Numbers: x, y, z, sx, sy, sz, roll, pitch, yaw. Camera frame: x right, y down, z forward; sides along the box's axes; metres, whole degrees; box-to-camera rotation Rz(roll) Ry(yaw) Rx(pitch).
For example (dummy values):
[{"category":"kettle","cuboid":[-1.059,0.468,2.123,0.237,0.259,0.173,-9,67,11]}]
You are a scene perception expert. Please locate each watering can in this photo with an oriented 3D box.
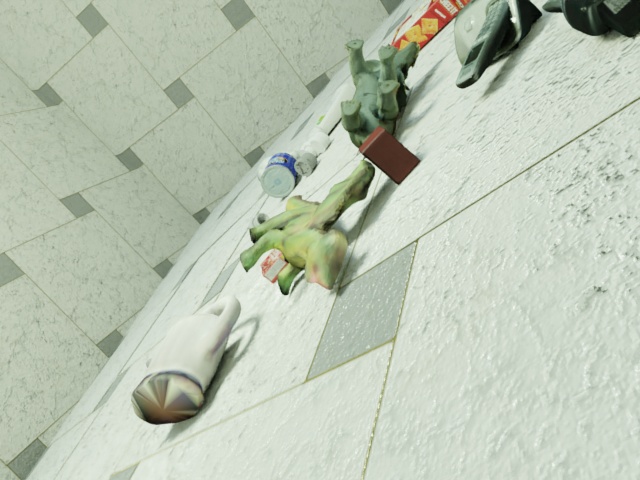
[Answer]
[{"category":"watering can","cuboid":[-0.258,0.229,0.922,0.342,0.103,0.229,-39,19,33]}]

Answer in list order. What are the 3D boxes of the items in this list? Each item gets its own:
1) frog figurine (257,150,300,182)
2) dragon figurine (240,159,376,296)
[{"category":"frog figurine","cuboid":[-0.136,-0.248,1.721,0.139,0.123,0.156,-37,-12,-49]},{"category":"dragon figurine","cuboid":[0.003,-0.043,0.856,0.240,0.121,0.419,-35,23,24]}]
